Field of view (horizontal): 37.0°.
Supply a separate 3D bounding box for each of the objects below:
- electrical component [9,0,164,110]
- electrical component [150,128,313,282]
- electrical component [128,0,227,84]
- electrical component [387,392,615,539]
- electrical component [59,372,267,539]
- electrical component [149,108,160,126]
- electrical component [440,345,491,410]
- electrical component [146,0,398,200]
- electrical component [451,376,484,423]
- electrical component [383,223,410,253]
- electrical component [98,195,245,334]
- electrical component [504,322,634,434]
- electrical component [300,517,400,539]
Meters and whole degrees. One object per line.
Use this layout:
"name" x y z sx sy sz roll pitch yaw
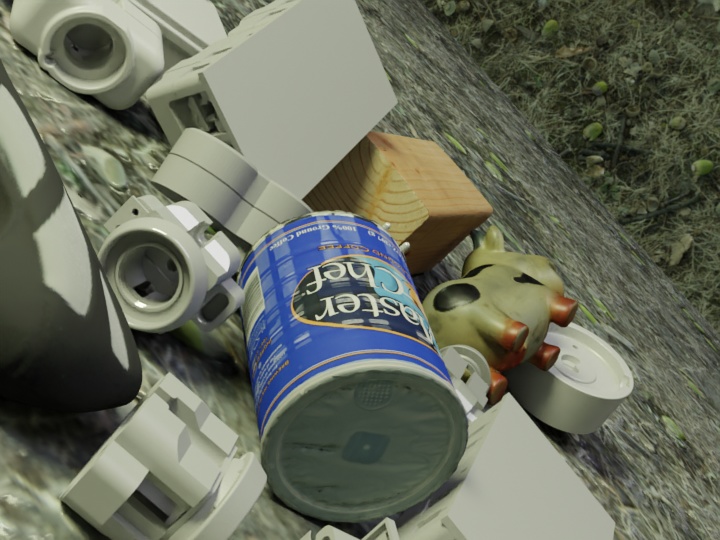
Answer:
"electrical component" -0.176 -0.152 0.700 0.095 0.054 0.059 36 20 -31
"electrical component" -0.067 -0.015 0.637 0.138 0.073 0.052 37 -10 -29
"electrical component" -0.157 -0.187 0.816 0.109 0.056 0.108 32 23 -39
"electrical component" 0.079 0.154 0.598 0.105 0.060 0.186 51 20 1
"electrical component" -0.075 0.083 0.423 0.057 0.058 0.078 42 18 -6
"electrical component" -0.096 -0.100 0.782 0.075 0.047 0.083 53 18 17
"electrical component" 0.067 0.082 0.774 0.066 0.048 0.055 47 25 0
"electrical component" -0.057 -0.118 0.742 0.186 0.060 0.105 -50 123 -47
"electrical component" 0.067 0.105 0.724 0.055 0.045 0.045 47 17 2
"electrical component" 0.000 0.000 0.742 0.065 0.077 0.047 45 18 -6
"electrical component" -0.099 -0.001 0.546 0.078 0.058 0.057 47 15 0
"electrical component" 0.181 0.099 0.959 0.108 0.060 0.108 20 30 -12
"electrical component" -0.001 0.149 0.477 0.064 0.042 0.081 32 22 -30
